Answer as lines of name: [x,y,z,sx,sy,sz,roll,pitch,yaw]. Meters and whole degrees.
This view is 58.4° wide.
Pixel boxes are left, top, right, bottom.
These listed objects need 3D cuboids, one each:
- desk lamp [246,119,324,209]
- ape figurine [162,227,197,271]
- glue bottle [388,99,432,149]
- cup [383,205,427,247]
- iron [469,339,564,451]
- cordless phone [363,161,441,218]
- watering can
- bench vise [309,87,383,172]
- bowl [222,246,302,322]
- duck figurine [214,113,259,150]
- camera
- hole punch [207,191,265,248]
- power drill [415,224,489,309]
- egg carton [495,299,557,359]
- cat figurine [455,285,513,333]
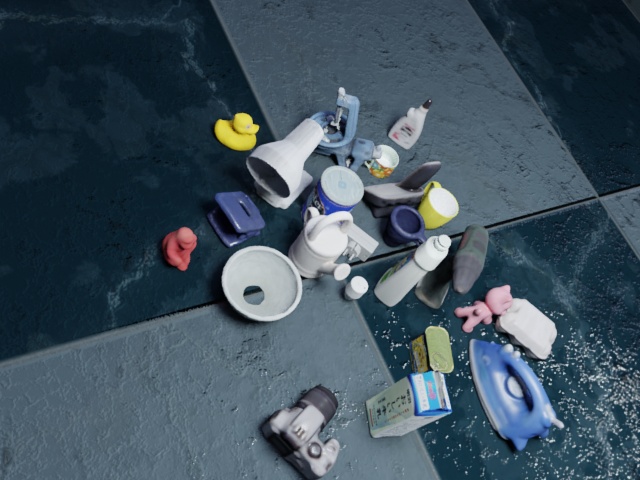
desk lamp: [-0.077,-0.164,1.272,0.118,0.213,0.203,39,53,1]
ape figurine: [-0.279,0.008,1.155,0.076,0.092,0.078,48,54,8]
glue bottle: [0.252,-0.319,1.536,0.078,0.173,0.037,32,54,-4]
cup: [0.203,-0.014,1.384,0.117,0.095,0.092,48,54,8]
iron: [0.428,0.317,1.262,0.119,0.141,0.258,-13,68,-30]
cordless phone: [0.201,-0.140,1.401,0.148,0.185,0.094,-13,67,-29]
watering can: [0.013,0.004,1.226,0.101,0.194,0.173,-36,80,-35]
bench vise: [0.066,-0.276,1.398,0.208,0.219,0.121,8,59,-20]
bowl: [-0.126,0.101,1.180,0.168,0.074,0.167,11,58,-18]
duck figurine: [-0.194,-0.267,1.359,0.105,0.086,0.077,19,56,-13]
camera: [-0.012,0.349,1.070,0.143,0.100,0.137,44,54,5]
hole punch: [-0.177,-0.057,1.240,0.101,0.091,0.108,-28,75,-34]
power drill: [0.306,0.073,1.308,0.075,0.208,0.230,34,54,-2]
egg carton: [0.505,0.216,1.401,0.150,0.069,0.107,39,53,1]
cat figurine: [0.402,0.157,1.359,0.128,0.117,0.067,-18,70,-31]
